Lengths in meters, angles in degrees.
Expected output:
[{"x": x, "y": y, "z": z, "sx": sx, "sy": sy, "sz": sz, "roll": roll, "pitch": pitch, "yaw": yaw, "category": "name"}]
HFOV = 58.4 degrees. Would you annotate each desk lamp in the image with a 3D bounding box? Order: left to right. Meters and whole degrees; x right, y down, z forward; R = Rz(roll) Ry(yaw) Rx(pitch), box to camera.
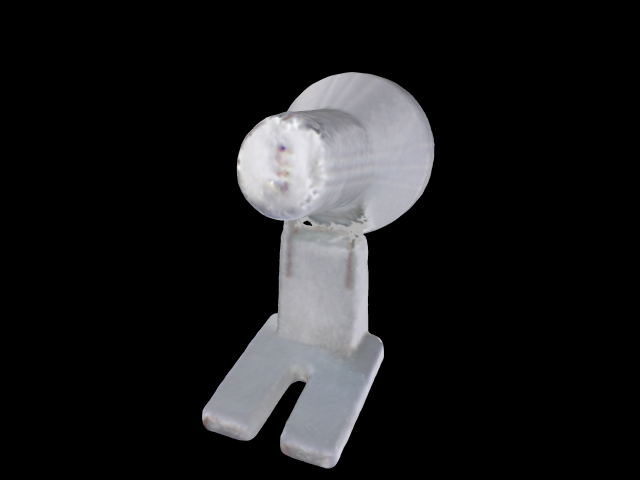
[{"x": 0.004, "y": 0.001, "z": 0.400, "sx": 0.117, "sy": 0.214, "sz": 0.203, "roll": 9, "pitch": 30, "yaw": 17, "category": "desk lamp"}]
